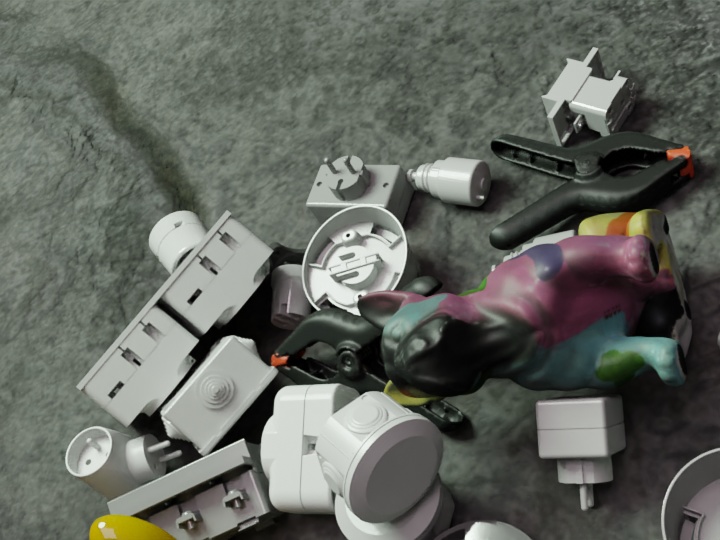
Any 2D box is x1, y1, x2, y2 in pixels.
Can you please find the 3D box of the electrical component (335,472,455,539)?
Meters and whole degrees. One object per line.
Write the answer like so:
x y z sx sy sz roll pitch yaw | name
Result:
0.027 0.172 0.780 0.080 0.051 0.080 -14 52 18 | electrical component

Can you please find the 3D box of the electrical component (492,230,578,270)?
0.144 -0.006 0.854 0.078 0.040 0.040 -13 53 19 | electrical component

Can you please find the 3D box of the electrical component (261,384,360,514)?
-0.037 0.137 0.823 0.059 0.054 0.095 -5 73 25 | electrical component

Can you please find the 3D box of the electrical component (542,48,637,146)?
0.198 -0.145 0.925 0.064 0.042 0.081 23 70 35 | electrical component

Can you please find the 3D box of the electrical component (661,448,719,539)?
0.242 0.166 0.665 0.099 0.064 0.099 -14 52 18 | electrical component

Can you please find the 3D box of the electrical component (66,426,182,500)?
-0.186 0.158 0.881 0.079 0.077 0.044 -21 50 12 | electrical component

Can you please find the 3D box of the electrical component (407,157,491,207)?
0.078 -0.078 0.940 0.078 0.040 0.040 10 62 32 | electrical component

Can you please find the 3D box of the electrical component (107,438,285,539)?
-0.125 0.186 0.838 0.121 0.079 0.063 -26 71 8 | electrical component

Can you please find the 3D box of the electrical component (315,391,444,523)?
0.013 0.127 0.731 0.080 0.080 0.051 -47 44 -10 | electrical component

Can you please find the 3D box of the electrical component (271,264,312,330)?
-0.059 0.024 0.938 0.040 0.040 0.046 -9 59 21 | electrical component

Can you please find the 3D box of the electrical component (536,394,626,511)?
0.155 0.126 0.744 0.047 0.066 0.076 -6 84 24 | electrical component

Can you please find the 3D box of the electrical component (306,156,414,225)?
-0.007 -0.076 0.958 0.083 0.075 0.047 3 59 29 | electrical component

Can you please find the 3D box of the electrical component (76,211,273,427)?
-0.155 0.046 0.919 0.186 0.060 0.105 -51 6 -13 | electrical component

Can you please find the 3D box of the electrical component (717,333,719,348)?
0.283 0.051 0.746 0.061 0.035 0.035 21 69 33 | electrical component

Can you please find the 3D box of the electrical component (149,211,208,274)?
-0.164 -0.020 1.013 0.055 0.055 0.047 -38 53 -2 | electrical component

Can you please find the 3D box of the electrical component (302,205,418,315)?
0.000 0.000 0.904 0.099 0.064 0.099 -7 65 16 | electrical component

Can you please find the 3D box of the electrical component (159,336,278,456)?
-0.119 0.099 0.877 0.099 0.048 0.100 -49 7 -12 | electrical component
